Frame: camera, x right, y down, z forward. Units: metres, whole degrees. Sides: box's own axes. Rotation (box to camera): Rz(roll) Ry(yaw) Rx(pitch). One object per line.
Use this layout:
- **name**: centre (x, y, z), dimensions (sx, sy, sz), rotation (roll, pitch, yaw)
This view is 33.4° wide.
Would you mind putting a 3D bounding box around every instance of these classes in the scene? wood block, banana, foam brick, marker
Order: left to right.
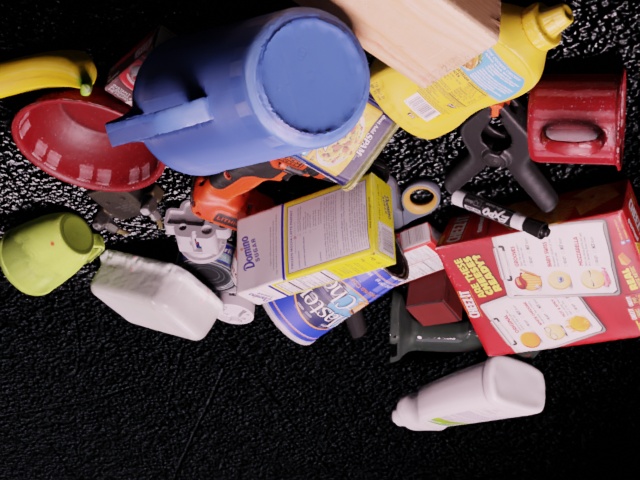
- **banana**: centre (-0.290, -0.160, 1.052), dimensions (0.198, 0.069, 0.037), rotation (-2, 115, 28)
- **wood block**: centre (0.041, -0.220, 0.841), dimensions (0.205, 0.090, 0.090), rotation (29, 143, -29)
- **foam brick**: centre (0.140, 0.056, 1.285), dimensions (0.051, 0.078, 0.053), rotation (-11, 142, 31)
- **marker**: centre (0.192, -0.027, 1.131), dimensions (0.121, 0.020, 0.020), rotation (26, 163, 39)

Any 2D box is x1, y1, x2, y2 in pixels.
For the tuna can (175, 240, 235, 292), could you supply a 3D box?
- **tuna can**: centre (-0.141, 0.032, 1.359), dimensions (0.086, 0.033, 0.086), rotation (6, 149, 4)

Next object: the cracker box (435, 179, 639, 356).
- **cracker box**: centre (0.260, 0.035, 1.180), dimensions (0.214, 0.072, 0.164), rotation (-12, 119, 32)

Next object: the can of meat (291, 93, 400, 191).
- **can of meat**: centre (0.017, -0.111, 1.030), dimensions (0.083, 0.057, 0.102), rotation (28, 109, -25)

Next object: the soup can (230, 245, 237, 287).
- **soup can**: centre (-0.069, 0.018, 1.285), dimensions (0.068, 0.068, 0.102), rotation (12, 149, -6)

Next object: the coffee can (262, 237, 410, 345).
- **coffee can**: centre (0.014, 0.038, 1.189), dimensions (0.140, 0.103, 0.102), rotation (-36, 132, 21)

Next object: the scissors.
- **scissors**: centre (0.106, -0.018, 1.231), dimensions (0.096, 0.016, 0.201), rotation (-4, 147, 21)

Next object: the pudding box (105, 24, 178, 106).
- **pudding box**: centre (-0.141, -0.152, 1.050), dimensions (0.113, 0.039, 0.090), rotation (29, 144, -29)

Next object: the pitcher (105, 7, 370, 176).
- **pitcher**: centre (-0.070, -0.120, 0.899), dimensions (0.144, 0.149, 0.243), rotation (29, 168, -25)

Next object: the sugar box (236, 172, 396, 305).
- **sugar box**: centre (-0.007, 0.001, 1.120), dimensions (0.177, 0.093, 0.048), rotation (-19, 149, 32)

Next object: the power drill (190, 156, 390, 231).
- **power drill**: centre (-0.043, -0.068, 1.150), dimensions (0.184, 0.057, 0.188), rotation (22, 145, -24)

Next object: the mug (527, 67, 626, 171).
- **mug**: centre (0.232, -0.105, 0.966), dimensions (0.082, 0.117, 0.093), rotation (3, 123, 18)

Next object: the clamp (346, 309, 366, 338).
- **clamp**: centre (0.024, 0.052, 1.342), dimensions (0.164, 0.036, 0.210), rotation (28, 143, -15)

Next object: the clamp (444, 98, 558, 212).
- **clamp**: centre (0.172, -0.090, 1.075), dimensions (0.120, 0.039, 0.171), rotation (2, 143, 22)

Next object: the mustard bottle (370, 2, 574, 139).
- **mustard bottle**: centre (0.140, -0.159, 0.947), dimensions (0.096, 0.058, 0.192), rotation (38, 139, -27)

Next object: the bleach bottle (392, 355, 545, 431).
- **bleach bottle**: centre (0.179, 0.216, 1.430), dimensions (0.102, 0.068, 0.251), rotation (20, 153, -30)

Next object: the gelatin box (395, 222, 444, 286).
- **gelatin box**: centre (0.105, 0.017, 1.245), dimensions (0.089, 0.030, 0.073), rotation (-21, 148, 26)

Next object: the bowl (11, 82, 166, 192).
- **bowl**: centre (-0.236, -0.116, 1.117), dimensions (0.162, 0.055, 0.162), rotation (6, 149, 4)
